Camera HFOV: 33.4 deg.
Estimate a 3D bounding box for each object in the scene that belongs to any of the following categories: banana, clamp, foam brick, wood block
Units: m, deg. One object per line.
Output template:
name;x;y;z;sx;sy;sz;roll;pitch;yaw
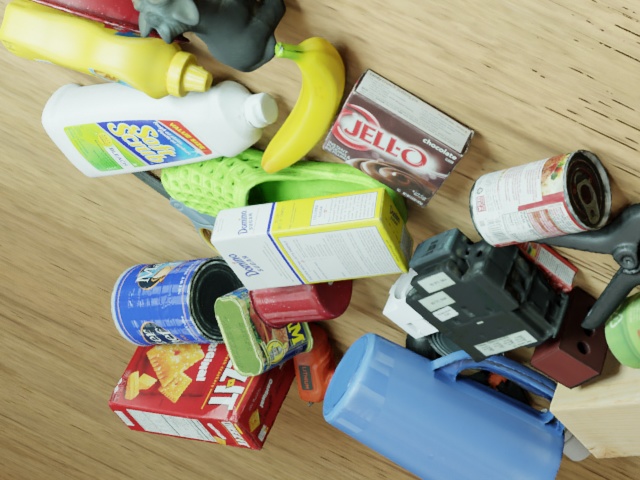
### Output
banana;-0.014;-0.123;0.948;0.069;0.037;0.198;-7;153;-10
clamp;0.194;0.213;1.278;0.165;0.036;0.210;18;144;25
foam brick;0.248;0.097;1.044;0.053;0.078;0.051;31;146;-8
clamp;0.274;0.020;0.937;0.172;0.039;0.120;-12;121;40
wood block;0.342;0.146;1.033;0.090;0.090;0.207;43;144;-23

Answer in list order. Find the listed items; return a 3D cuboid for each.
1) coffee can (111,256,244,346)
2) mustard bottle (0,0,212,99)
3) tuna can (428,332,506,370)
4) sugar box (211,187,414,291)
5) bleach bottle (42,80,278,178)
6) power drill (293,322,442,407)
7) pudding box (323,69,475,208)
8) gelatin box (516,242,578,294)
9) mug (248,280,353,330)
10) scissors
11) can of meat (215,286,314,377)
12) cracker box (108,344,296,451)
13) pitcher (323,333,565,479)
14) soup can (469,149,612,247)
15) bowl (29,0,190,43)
coffee can;-0.168;0.076;1.288;0.141;0.102;0.102;-6;135;40
mustard bottle;-0.189;-0.171;0.982;0.192;0.058;0.096;19;-174;12
tuna can;0.162;0.103;1.152;0.086;0.033;0.086;19;146;13
sugar box;-0.007;0.001;1.034;0.176;0.048;0.093;-4;143;23
bleach bottle;-0.152;-0.119;1.048;0.251;0.068;0.102;-4;135;35
power drill;0.061;0.156;1.266;0.188;0.057;0.184;14;131;24
pudding box;0.068;-0.089;0.951;0.113;0.039;0.090;29;147;-2
gelatin box;0.192;0.032;1.037;0.073;0.030;0.089;36;146;-14
mug;-0.011;0.051;1.167;0.082;0.093;0.117;-8;163;35
scissors;-0.139;-0.042;1.185;0.096;0.016;0.201;-15;128;44
can of meat;-0.066;0.097;1.224;0.058;0.083;0.102;-14;97;47
cracker box;-0.140;0.164;1.333;0.214;0.164;0.072;1;141;35
pitcher;0.136;0.191;1.147;0.242;0.149;0.145;29;158;-8
soup can;0.188;-0.034;0.916;0.102;0.068;0.068;-13;130;46
bowl;-0.181;-0.214;0.898;0.162;0.055;0.162;17;-169;-3
